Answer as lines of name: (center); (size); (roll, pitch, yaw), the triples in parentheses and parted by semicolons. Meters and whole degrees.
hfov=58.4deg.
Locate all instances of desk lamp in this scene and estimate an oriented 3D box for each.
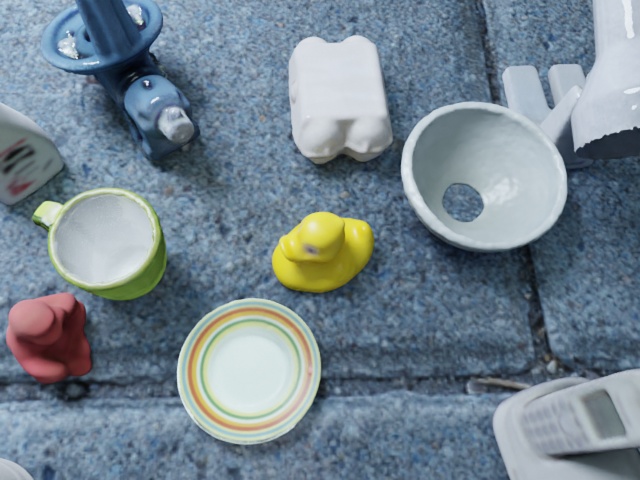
desk lamp: (0.276, -0.150, 0.566); (0.118, 0.213, 0.203); (-4, 68, -6)

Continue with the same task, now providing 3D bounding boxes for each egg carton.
egg carton: (0.019, -0.155, 0.625); (0.107, 0.069, 0.150); (-4, 68, -6)

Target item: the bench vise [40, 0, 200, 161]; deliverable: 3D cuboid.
bench vise: (-0.183, -0.193, 0.542); (0.207, 0.220, 0.122); (33, 69, 9)

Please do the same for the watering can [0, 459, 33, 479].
watering can: (-0.281, 0.192, 0.389); (0.101, 0.194, 0.172); (-38, 75, -18)

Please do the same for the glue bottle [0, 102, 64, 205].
glue bottle: (-0.296, -0.098, 0.519); (0.037, 0.173, 0.078); (38, 70, 11)

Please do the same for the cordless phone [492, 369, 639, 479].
cordless phone: (0.220, 0.176, 0.442); (0.094, 0.185, 0.147); (-17, 70, -11)

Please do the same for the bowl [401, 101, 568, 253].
bowl: (0.160, -0.055, 0.592); (0.167, 0.075, 0.167); (2, 67, -4)

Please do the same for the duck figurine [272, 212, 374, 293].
duck figurine: (0.005, 0.002, 0.550); (0.105, 0.086, 0.077); (-18, 70, -11)

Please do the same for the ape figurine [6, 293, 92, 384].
ape figurine: (-0.238, 0.079, 0.495); (0.076, 0.092, 0.078); (23, 68, 5)
